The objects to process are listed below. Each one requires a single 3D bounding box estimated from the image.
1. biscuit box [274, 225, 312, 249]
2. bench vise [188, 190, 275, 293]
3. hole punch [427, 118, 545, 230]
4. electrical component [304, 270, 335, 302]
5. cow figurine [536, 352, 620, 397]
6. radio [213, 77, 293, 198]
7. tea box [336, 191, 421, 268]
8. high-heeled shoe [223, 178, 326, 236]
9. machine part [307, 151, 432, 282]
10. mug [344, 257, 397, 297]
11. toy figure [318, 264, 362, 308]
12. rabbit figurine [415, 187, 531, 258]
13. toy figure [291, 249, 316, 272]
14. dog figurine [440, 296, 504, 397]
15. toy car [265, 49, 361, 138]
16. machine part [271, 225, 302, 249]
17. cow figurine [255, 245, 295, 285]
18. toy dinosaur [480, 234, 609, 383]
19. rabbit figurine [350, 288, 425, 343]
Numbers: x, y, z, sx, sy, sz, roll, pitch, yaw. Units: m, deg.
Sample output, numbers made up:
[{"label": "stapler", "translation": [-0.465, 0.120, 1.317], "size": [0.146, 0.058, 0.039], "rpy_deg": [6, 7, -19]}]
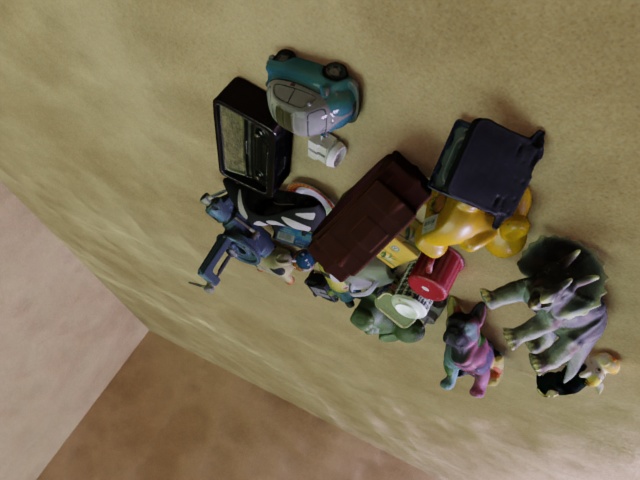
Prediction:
[{"label": "biscuit box", "translation": [-0.002, -0.004, 1.181], "size": [0.203, 0.059, 0.062], "rpy_deg": [17, -175, 32]}, {"label": "bench vise", "translation": [-0.220, 0.007, 1.262], "size": [0.129, 0.240, 0.223], "rpy_deg": [4, 146, 43]}, {"label": "hole punch", "translation": [0.219, -0.098, 0.729], "size": [0.116, 0.142, 0.092], "rpy_deg": [22, -175, -15]}, {"label": "electrical component", "translation": [0.026, 0.124, 1.408], "size": [0.119, 0.048, 0.074], "rpy_deg": [14, 149, 37]}, {"label": "cow figurine", "translation": [0.505, 0.268, 1.067], "size": [0.068, 0.098, 0.167], "rpy_deg": [43, 153, -6]}, {"label": "radio", "translation": [-0.124, -0.183, 1.014], "size": [0.131, 0.073, 0.229], "rpy_deg": [29, 154, 8]}, {"label": "tea box", "translation": [0.112, -0.029, 1.025], "size": [0.169, 0.068, 0.098], "rpy_deg": [38, 154, -8]}, {"label": "high-heeled shoe", "translation": [-0.101, -0.087, 1.110], "size": [0.249, 0.086, 0.145], "rpy_deg": [30, 153, 6]}, {"label": "machine part", "translation": [0.077, -0.043, 0.854], "size": [0.087, 0.201, 0.201], "rpy_deg": [43, 109, -3]}, {"label": "mug", "translation": [0.109, 0.074, 1.173], "size": [0.107, 0.109, 0.080], "rpy_deg": [-9, 128, 36]}, {"label": "toy figure", "translation": [0.049, 0.091, 1.289], "size": [0.089, 0.082, 0.180], "rpy_deg": [15, 151, 28]}, {"label": "rabbit figurine", "translation": [0.260, -0.031, 0.842], "size": [0.173, 0.122, 0.162], "rpy_deg": [27, 147, -20]}, {"label": "toy figure", "translation": [-0.035, 0.047, 1.286], "size": [0.058, 0.064, 0.154], "rpy_deg": [32, 177, -2]}, {"label": "dog figurine", "translation": [0.335, 0.223, 1.185], "size": [0.109, 0.191, 0.219], "rpy_deg": [12, 113, 42]}, {"label": "toy car", "translation": [-0.025, -0.214, 0.821], "size": [0.162, 0.103, 0.109], "rpy_deg": [25, 152, 12]}, {"label": "machine part", "translation": [-0.093, -0.028, 1.289], "size": [0.084, 0.039, 0.138], "rpy_deg": [21, 155, 33]}, {"label": "cow figurine", "translation": [-0.153, 0.035, 1.412], "size": [0.195, 0.085, 0.127], "rpy_deg": [23, 158, 25]}, {"label": "toy dinosaur", "translation": [0.409, 0.124, 0.896], "size": [0.192, 0.131, 0.404], "rpy_deg": [-33, 135, 23]}, {"label": "rabbit figurine", "translation": [0.168, 0.202, 1.300], "size": [0.170, 0.121, 0.159], "rpy_deg": [28, 160, 13]}]
